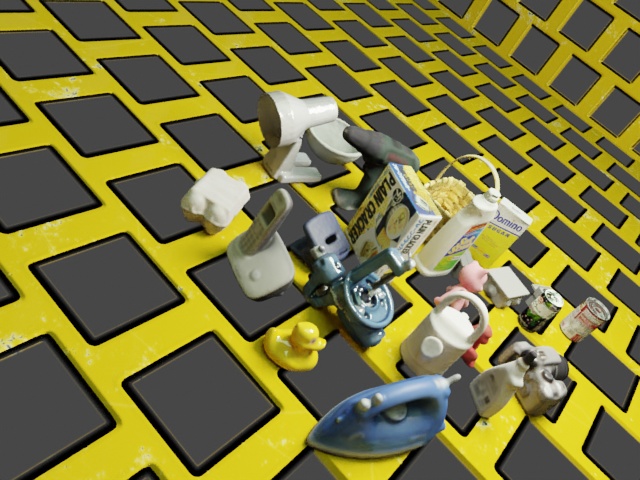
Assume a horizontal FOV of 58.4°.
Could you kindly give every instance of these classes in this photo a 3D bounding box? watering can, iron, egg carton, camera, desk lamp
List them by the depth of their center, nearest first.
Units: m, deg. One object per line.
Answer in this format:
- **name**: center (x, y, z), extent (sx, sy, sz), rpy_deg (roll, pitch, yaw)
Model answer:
- **iron**: center (0.112, 0.274, 0.932), extent (0.259, 0.141, 0.118), rpy_deg (-1, 49, -36)
- **watering can**: center (0.241, 0.178, 1.083), extent (0.101, 0.194, 0.173), rpy_deg (31, 38, -1)
- **egg carton**: center (-0.210, -0.081, 1.155), extent (0.107, 0.069, 0.150), rpy_deg (30, 38, -3)
- **camera**: center (0.475, 0.281, 1.209), extent (0.137, 0.100, 0.143), rpy_deg (5, 45, -31)
- **desk lamp**: center (-0.060, -0.241, 1.316), extent (0.204, 0.213, 0.117), rpy_deg (-7, 52, -39)

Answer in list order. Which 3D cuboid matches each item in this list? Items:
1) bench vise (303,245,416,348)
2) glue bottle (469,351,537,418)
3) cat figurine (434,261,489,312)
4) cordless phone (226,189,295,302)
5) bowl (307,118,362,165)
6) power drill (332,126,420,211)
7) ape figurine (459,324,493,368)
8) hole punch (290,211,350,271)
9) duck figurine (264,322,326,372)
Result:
- **bench vise**: center (0.067, 0.076, 1.053), extent (0.207, 0.219, 0.122), rpy_deg (32, 38, 0)
- **glue bottle**: center (0.352, 0.263, 1.084), extent (0.037, 0.173, 0.078), rpy_deg (14, 41, -22)
- **cat figurine**: center (0.330, 0.103, 1.288), extent (0.067, 0.117, 0.128), rpy_deg (42, 39, 12)
- **cordless phone**: center (-0.090, 0.009, 1.045), extent (0.094, 0.185, 0.147), rpy_deg (-5, 51, -38)
- **bowl**: center (0.032, -0.250, 1.501), extent (0.168, 0.074, 0.167), rpy_deg (19, 40, -16)
- **power drill**: center (0.115, -0.164, 1.357), extent (0.230, 0.208, 0.075), rpy_deg (6, 45, -30)
- **ape figurine**: center (0.322, 0.208, 1.190), extent (0.078, 0.092, 0.076), rpy_deg (-19, 60, -45)
- **hole punch**: center (0.011, 0.004, 1.197), extent (0.101, 0.091, 0.109), rpy_deg (43, 39, 13)
- **duck figurine**: center (-0.039, 0.172, 0.983), extent (0.105, 0.086, 0.077), rpy_deg (26, 38, -8)
